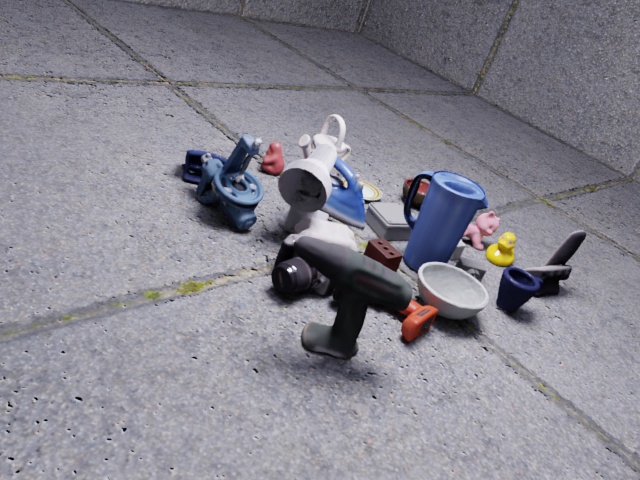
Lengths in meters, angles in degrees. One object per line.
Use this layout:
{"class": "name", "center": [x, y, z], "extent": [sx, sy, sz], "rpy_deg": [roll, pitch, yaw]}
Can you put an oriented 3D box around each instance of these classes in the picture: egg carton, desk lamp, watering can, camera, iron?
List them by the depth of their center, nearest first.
{"class": "camera", "center": [-0.042, 0.050, 1.189], "extent": [0.142, 0.101, 0.137], "rpy_deg": [38, 34, 28]}
{"class": "egg carton", "center": [0.012, 0.005, 1.328], "extent": [0.150, 0.069, 0.107], "rpy_deg": [12, 30, -13]}
{"class": "desk lamp", "center": [-0.027, -0.115, 1.357], "extent": [0.118, 0.213, 0.203], "rpy_deg": [23, 30, 6]}
{"class": "iron", "center": [0.045, -0.153, 1.538], "extent": [0.257, 0.141, 0.119], "rpy_deg": [36, 33, 26]}
{"class": "watering can", "center": [0.019, -0.269, 1.660], "extent": [0.100, 0.194, 0.173], "rpy_deg": [34, 32, 24]}

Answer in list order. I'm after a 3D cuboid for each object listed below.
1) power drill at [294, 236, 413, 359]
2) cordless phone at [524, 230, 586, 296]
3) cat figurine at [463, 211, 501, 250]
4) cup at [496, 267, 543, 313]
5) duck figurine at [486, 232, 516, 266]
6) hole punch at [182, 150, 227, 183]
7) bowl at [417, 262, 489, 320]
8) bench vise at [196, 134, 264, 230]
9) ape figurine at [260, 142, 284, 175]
{"class": "power drill", "center": [0.039, 0.108, 1.032], "extent": [0.230, 0.208, 0.075], "rpy_deg": [15, 30, -8]}
{"class": "cordless phone", "center": [0.606, 0.048, 1.497], "extent": [0.148, 0.185, 0.094], "rpy_deg": [-5, 38, -36]}
{"class": "cat figurine", "center": [0.447, -0.040, 1.615], "extent": [0.128, 0.118, 0.067], "rpy_deg": [13, 30, -12]}
{"class": "cup", "center": [0.476, 0.126, 1.380], "extent": [0.118, 0.095, 0.091], "rpy_deg": [3, 34, -28]}
{"class": "duck figurine", "center": [0.515, 0.018, 1.593], "extent": [0.077, 0.086, 0.105], "rpy_deg": [37, 34, 27]}
{"class": "hole punch", "center": [-0.294, -0.200, 1.462], "extent": [0.109, 0.091, 0.101], "rpy_deg": [11, 31, -16]}
{"class": "bowl", "center": [0.287, 0.126, 1.286], "extent": [0.167, 0.075, 0.167], "rpy_deg": [15, 30, -9]}
{"class": "bench vise", "center": [-0.210, -0.157, 1.310], "extent": [0.207, 0.220, 0.122], "rpy_deg": [29, 31, 16]}
{"class": "ape figurine", "center": [-0.132, -0.235, 1.617], "extent": [0.076, 0.092, 0.078], "rpy_deg": [34, 32, 23]}
